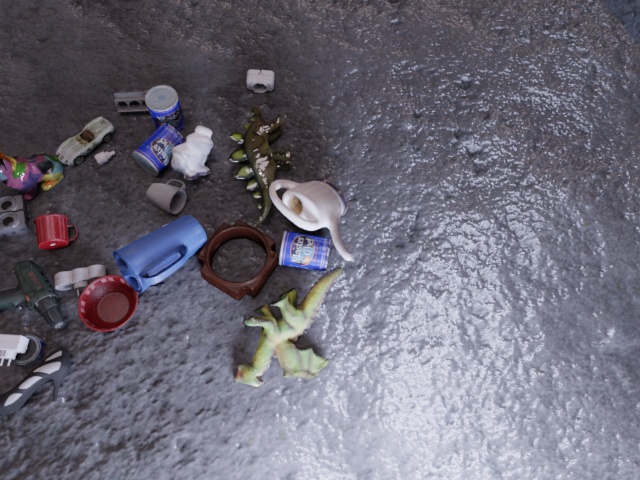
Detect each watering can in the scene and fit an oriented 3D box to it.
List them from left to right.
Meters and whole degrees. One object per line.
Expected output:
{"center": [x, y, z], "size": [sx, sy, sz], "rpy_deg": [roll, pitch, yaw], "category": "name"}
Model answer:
{"center": [0.005, -0.077, 1.538], "size": [0.351, 0.102, 0.227], "rpy_deg": [40, 38, 17], "category": "watering can"}

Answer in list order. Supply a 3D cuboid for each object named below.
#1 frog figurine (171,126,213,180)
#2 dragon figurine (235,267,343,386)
{"center": [-0.403, -0.283, 1.622], "size": [0.124, 0.157, 0.138], "rpy_deg": [23, 26, 38], "category": "frog figurine"}
{"center": [-0.062, 0.265, 1.438], "size": [0.413, 0.121, 0.243], "rpy_deg": [-27, 86, -13], "category": "dragon figurine"}
